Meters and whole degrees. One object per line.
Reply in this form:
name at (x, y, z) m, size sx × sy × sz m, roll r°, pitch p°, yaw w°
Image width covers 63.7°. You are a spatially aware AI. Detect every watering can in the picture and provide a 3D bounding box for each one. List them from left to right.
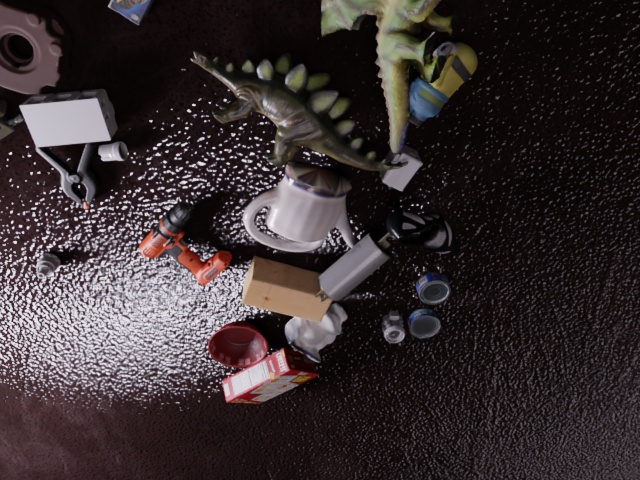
watering can at (0.004, -0.059, 1.169) m, size 0.347 × 0.106 × 0.220 m, roll 9°, pitch 125°, yaw -26°

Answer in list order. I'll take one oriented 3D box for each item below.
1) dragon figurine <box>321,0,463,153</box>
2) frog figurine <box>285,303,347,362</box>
dragon figurine at (0.109, -0.380, 0.936) m, size 0.244 × 0.124 × 0.402 m, roll 30°, pitch 121°, yaw 19°
frog figurine at (-0.011, 0.227, 1.372) m, size 0.136 × 0.122 × 0.161 m, roll 38°, pitch 79°, yaw -16°
